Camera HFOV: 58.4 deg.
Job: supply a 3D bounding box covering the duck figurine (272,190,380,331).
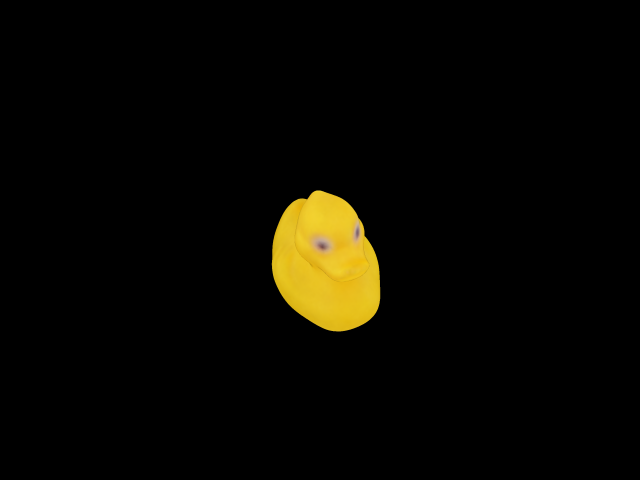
[{"bbox_3d":[0.004,0.001,0.400,0.077,0.086,0.104,-21,54,-15],"label":"duck figurine"}]
